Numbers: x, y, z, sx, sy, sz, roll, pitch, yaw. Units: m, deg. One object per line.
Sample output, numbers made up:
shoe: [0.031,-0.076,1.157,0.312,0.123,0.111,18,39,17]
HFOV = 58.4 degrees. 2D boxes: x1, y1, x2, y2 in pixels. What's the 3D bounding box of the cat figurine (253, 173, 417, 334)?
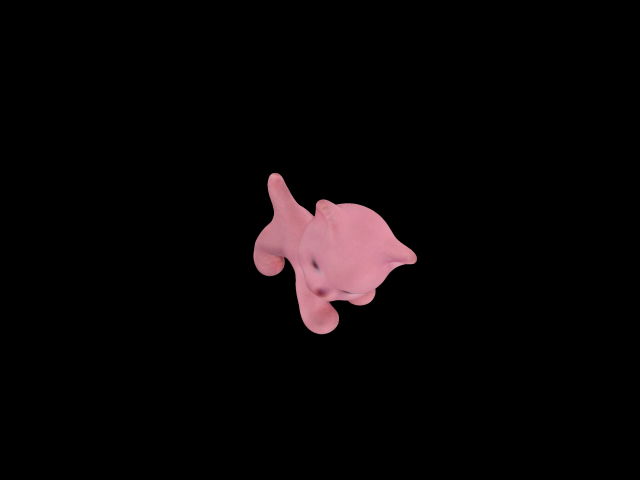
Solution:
cat figurine: [0.004,0.001,0.400,0.067,0.118,0.127,-33,58,-23]
